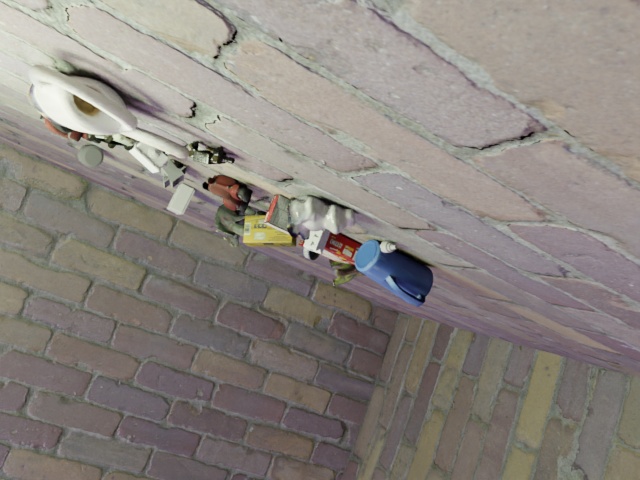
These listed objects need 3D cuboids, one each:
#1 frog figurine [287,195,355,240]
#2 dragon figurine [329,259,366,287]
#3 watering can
[{"bbox_3d":[0.004,-0.066,1.309,0.158,0.125,0.135,-21,145,16],"label":"frog figurine"},{"bbox_3d":[0.159,0.116,1.997,0.243,0.122,0.409,-5,178,-2],"label":"dragon figurine"},{"bbox_3d":[-0.458,-0.261,1.089,0.225,0.105,0.343,16,170,38],"label":"watering can"}]
